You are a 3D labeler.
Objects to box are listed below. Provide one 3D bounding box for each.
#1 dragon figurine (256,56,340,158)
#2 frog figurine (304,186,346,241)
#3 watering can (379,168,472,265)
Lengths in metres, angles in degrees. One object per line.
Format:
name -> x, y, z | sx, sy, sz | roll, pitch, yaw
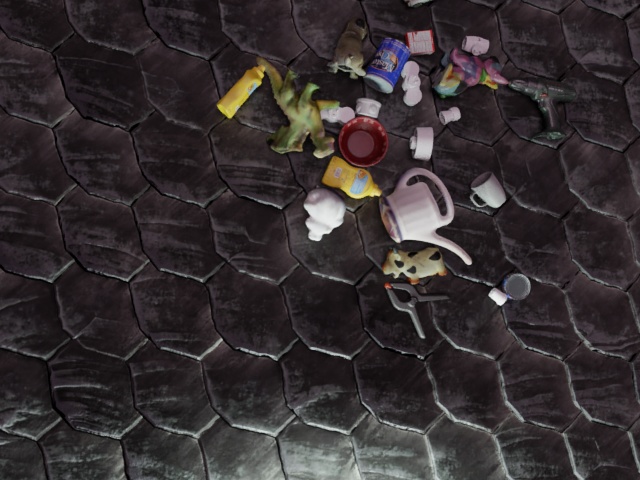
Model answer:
dragon figurine -> -0.096, -0.390, 1.600 | 0.414, 0.122, 0.241 | 35, 101, 25
frog figurine -> 0.005, -0.081, 1.603 | 0.136, 0.122, 0.161 | 36, 73, -23
watering can -> 0.320, -0.056, 1.611 | 0.224, 0.103, 0.351 | -22, 77, 4
